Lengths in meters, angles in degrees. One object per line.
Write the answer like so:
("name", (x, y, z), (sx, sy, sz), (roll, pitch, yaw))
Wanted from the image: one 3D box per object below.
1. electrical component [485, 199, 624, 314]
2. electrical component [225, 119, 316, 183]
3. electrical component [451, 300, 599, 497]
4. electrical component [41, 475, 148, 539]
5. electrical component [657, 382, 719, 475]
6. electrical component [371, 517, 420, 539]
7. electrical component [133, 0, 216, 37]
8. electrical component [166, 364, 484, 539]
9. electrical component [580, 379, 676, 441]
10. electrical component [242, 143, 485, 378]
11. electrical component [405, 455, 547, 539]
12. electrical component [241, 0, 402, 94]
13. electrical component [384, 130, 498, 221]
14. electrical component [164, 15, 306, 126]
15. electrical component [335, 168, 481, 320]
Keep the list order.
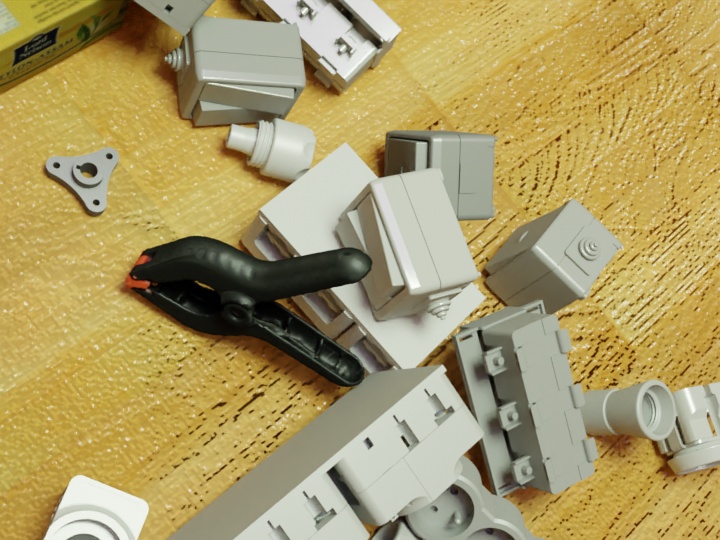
("electrical component", (0.146, -0.009, 0.810), (0.061, 0.096, 0.061), (44, 61, -2))
("electrical component", (-0.066, -0.090, 0.786), (0.062, 0.043, 0.043), (14, 65, -16))
("electrical component", (0.119, 0.091, 0.756), (0.079, 0.063, 0.121), (-20, 100, -27))
("electrical component", (-0.166, 0.173, 0.635), (0.050, 0.056, 0.089), (25, 63, -11))
("electrical component", (0.259, 0.123, 0.828), (0.078, 0.058, 0.057), (-6, 69, -25))
("electrical component", (0.038, 0.202, 0.717), (0.065, 0.044, 0.044), (40, 61, -9))
("electrical component", (-0.139, -0.247, 0.757), (0.089, 0.062, 0.150), (32, 30, -31))
("electrical component", (-0.022, 0.140, 0.666), (0.186, 0.105, 0.060), (-37, 98, -23))
("electrical component", (0.196, 0.106, 0.804), (0.044, 0.065, 0.044), (7, 78, -36))
("electrical component", (0.000, 0.000, 0.767), (0.150, 0.062, 0.089), (48, 61, 1))
("electrical component", (0.087, 0.178, 0.736), (0.138, 0.073, 0.052), (45, 102, -6))
("electrical component", (-0.036, -0.200, 0.829), (0.121, 0.079, 0.063), (44, 82, -1))
("electrical component", (0.052, -0.072, 0.803), (0.061, 0.096, 0.061), (-3, 100, -23))
("electrical component", (-0.094, -0.142, 0.784), (0.096, 0.062, 0.061), (0, 70, -22))
("electrical component", (0.031, -0.010, 0.711), (0.061, 0.062, 0.096), (-13, 76, -26))
